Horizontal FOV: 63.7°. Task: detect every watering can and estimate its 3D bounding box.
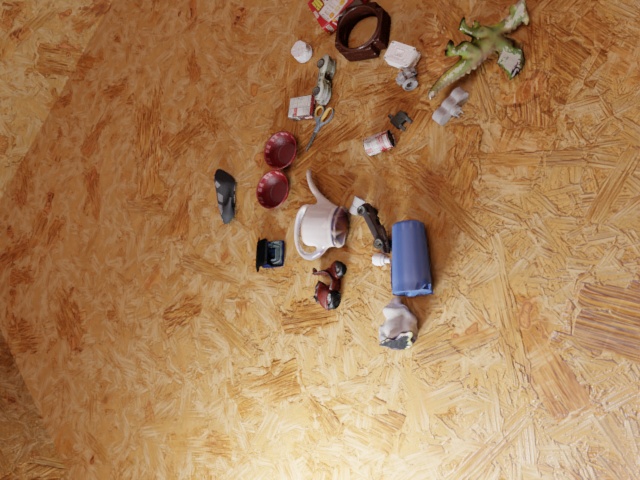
[{"bbox_3d":[0.006,-0.097,1.919,0.224,0.350,0.103,3,-8,31],"label":"watering can"}]

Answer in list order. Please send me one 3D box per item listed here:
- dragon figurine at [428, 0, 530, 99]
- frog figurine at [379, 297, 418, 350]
[{"bbox_3d":[0.551,-0.609,1.697,0.245,0.409,0.121,29,4,24],"label":"dragon figurine"},{"bbox_3d":[0.254,0.276,1.702,0.121,0.163,0.135,32,-55,-27],"label":"frog figurine"}]
